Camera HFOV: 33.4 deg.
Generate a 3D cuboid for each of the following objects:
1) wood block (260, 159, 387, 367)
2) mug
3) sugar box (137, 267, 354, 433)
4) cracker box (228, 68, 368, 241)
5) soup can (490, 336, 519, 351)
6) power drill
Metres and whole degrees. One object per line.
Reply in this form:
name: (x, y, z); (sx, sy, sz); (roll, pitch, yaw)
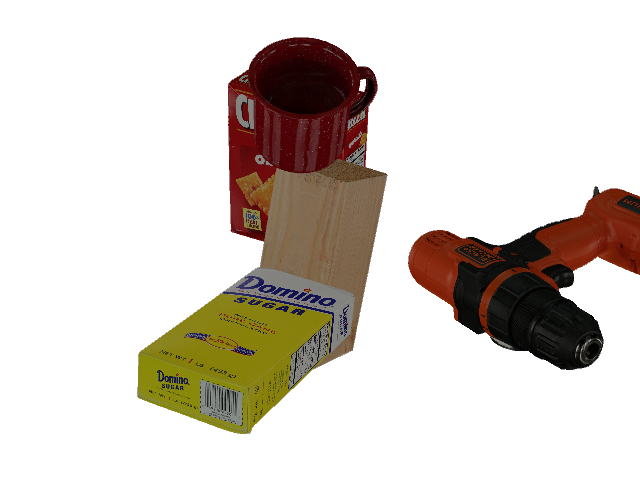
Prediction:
wood block: (-0.005, 0.019, 1.150); (0.090, 0.206, 0.090); (19, 19, 27)
mug: (-0.005, -0.116, 0.914); (0.117, 0.093, 0.081); (-22, -31, -18)
sugar box: (-0.051, 0.077, 0.813); (0.093, 0.048, 0.176); (16, 28, 21)
cracker box: (-0.031, -0.092, 1.324); (0.164, 0.214, 0.072); (17, 36, 23)
soup can: (0.224, 0.063, 1.190); (0.068, 0.102, 0.068); (-1, 28, 0)
power drill: (0.183, 0.022, 0.764); (0.187, 0.057, 0.185); (-14, 28, -26)
